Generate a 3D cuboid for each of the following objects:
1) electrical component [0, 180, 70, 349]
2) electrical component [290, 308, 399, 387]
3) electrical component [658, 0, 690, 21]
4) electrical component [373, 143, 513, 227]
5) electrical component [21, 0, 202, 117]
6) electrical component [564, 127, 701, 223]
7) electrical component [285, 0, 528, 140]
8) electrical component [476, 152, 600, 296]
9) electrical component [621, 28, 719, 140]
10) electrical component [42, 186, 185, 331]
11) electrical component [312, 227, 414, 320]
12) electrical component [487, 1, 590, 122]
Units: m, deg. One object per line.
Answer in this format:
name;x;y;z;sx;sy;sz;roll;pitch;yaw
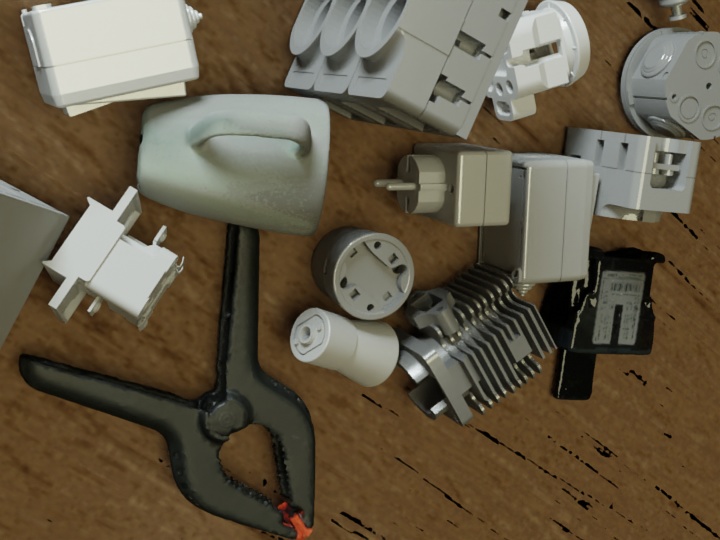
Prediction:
electrical component;-0.230;0.018;0.566;0.062;0.089;0.150;27;89;9
electrical component;-0.012;0.047;0.685;0.065;0.044;0.044;21;92;-45
electrical component;0.213;-0.211;0.740;0.040;0.040;0.078;-22;109;-18
electrical component;0.048;-0.055;0.688;0.077;0.066;0.047;-3;102;-23
electrical component;-0.132;-0.123;0.599;0.096;0.062;0.061;-16;107;-20
electrical component;0.180;-0.064;0.730;0.050;0.089;0.055;3;100;-24
electrical component;0.018;-0.133;0.612;0.062;0.150;0.089;23;91;-27
electrical component;0.120;-0.030;0.727;0.061;0.062;0.096;-3;102;-22
electrical component;0.230;-0.130;0.759;0.080;0.051;0.080;-5;103;-22
electrical component;-0.139;-0.002;0.615;0.064;0.042;0.081;31;74;2
electrical component;0.000;0.000;0.689;0.055;0.047;0.055;-5;103;-22
electrical component;0.112;-0.143;0.703;0.057;0.058;0.078;-19;107;-16
